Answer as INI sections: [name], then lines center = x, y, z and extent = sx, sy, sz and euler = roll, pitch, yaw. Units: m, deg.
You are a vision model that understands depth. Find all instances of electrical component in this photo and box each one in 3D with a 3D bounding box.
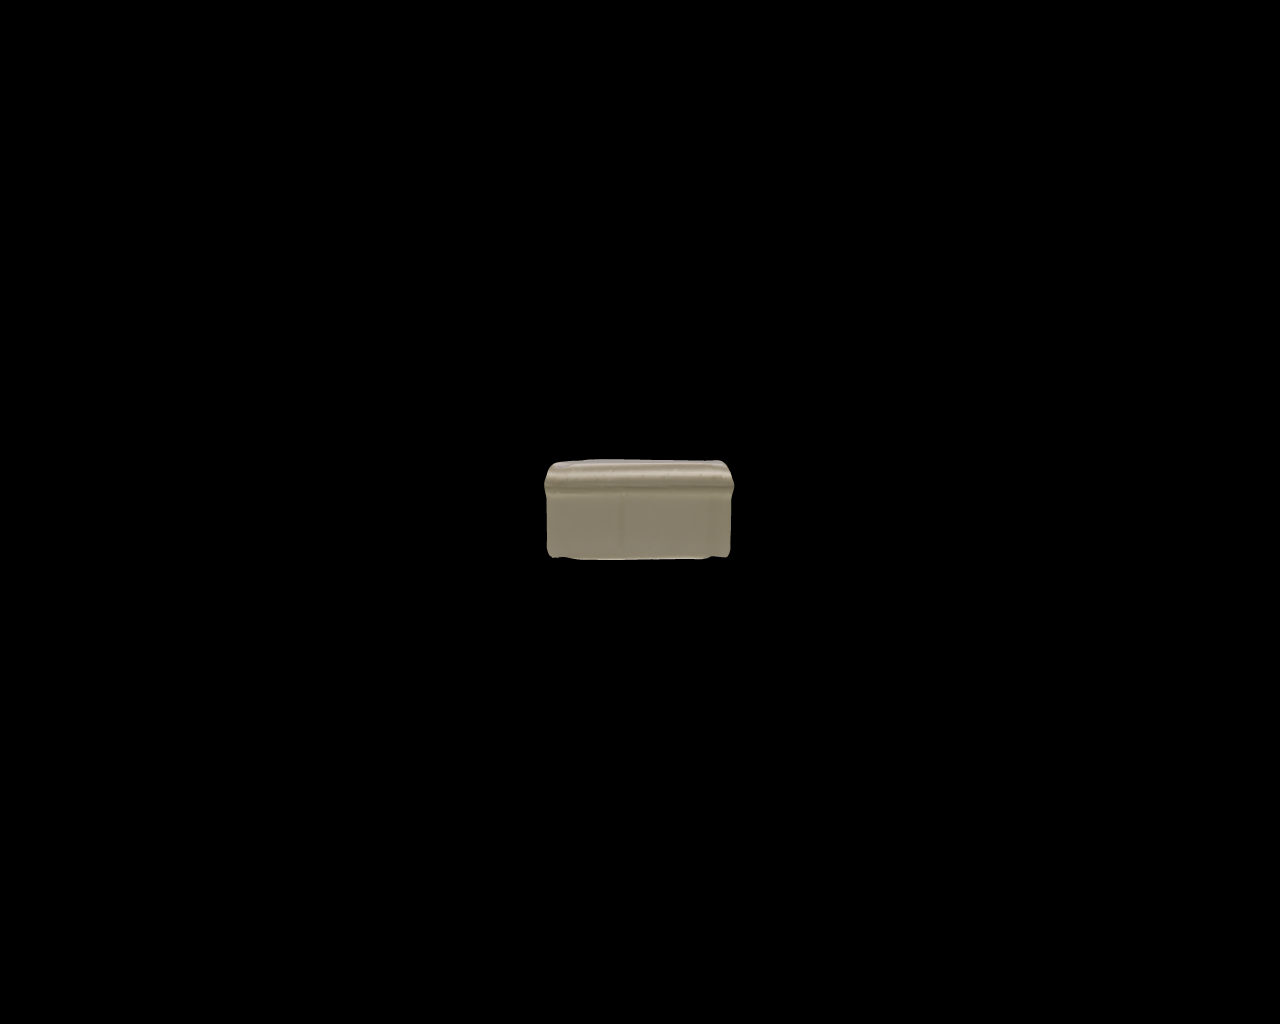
[electrical component]
center = 0.001, -0.003, 0.650
extent = 0.109, 0.056, 0.109
euler = 0, 4, 2
